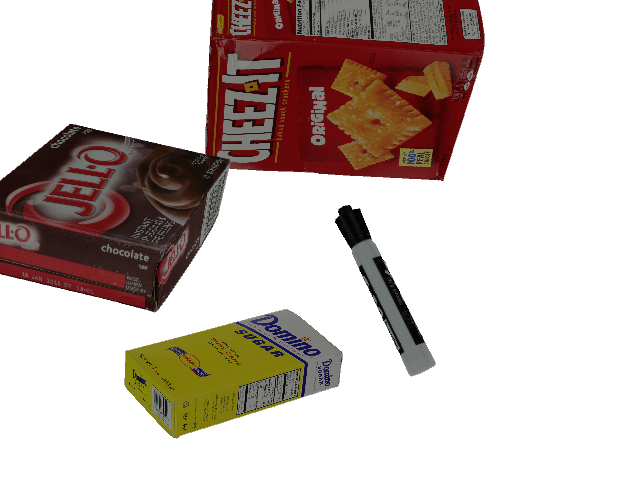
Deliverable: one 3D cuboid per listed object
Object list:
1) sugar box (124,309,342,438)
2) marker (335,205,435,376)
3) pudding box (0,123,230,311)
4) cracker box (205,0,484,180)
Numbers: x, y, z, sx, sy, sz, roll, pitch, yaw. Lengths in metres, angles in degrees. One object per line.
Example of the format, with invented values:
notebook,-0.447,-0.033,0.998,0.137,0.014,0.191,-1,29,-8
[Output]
sugar box,-0.077,0.115,0.963,0.175,0.048,0.093,-16,34,-33
marker,0.041,0.031,0.700,0.020,0.121,0.020,-24,-15,-7
pudding box,-0.102,-0.015,0.514,0.090,0.039,0.113,14,25,5
cracker box,0.014,-0.126,0.886,0.213,0.072,0.164,2,-35,-6
